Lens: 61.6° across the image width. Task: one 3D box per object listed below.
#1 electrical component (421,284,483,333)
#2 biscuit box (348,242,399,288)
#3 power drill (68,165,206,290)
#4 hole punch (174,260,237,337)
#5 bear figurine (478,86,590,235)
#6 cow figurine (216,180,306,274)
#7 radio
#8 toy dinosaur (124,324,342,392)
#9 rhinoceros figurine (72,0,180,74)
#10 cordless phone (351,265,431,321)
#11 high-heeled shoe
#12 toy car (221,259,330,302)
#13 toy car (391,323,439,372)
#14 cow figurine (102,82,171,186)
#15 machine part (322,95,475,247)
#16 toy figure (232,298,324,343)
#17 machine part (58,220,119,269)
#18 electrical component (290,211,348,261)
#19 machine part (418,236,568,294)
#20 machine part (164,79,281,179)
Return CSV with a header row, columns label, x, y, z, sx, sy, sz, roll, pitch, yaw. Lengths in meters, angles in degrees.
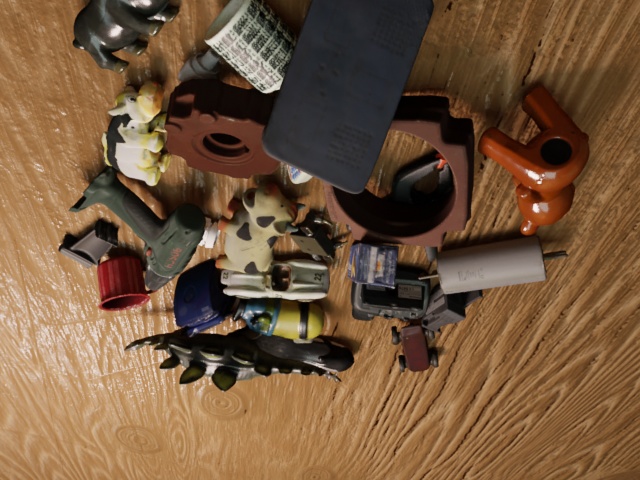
label,x,y,z,sx,sy,sz,roll,pitch,yaw
electrical component,0.242,0.115,0.997,0.048,0.075,0.119,25,139,-20
biscuit box,0.081,0.038,0.861,0.059,0.062,0.202,6,178,0
power drill,-0.306,-0.016,0.894,0.207,0.086,0.232,44,133,-12
hole punch,-0.227,0.112,1.036,0.142,0.116,0.092,-23,122,29
bear figurine,0.300,-0.096,0.745,0.120,0.132,0.195,-42,160,2
cow figurine,-0.101,-0.017,0.892,0.127,0.085,0.194,16,135,-1
radio,0.025,-0.179,0.610,0.131,0.073,0.229,19,96,-11
toy dinosaur,-0.184,0.237,1.089,0.472,0.198,0.105,2,98,8
rhinoceros figurine,-0.227,-0.285,0.628,0.112,0.073,0.190,39,132,-17
cordless phone,0.129,0.124,1.035,0.147,0.089,0.184,6,149,1
high-heeled shoe,-0.048,0.251,1.216,0.249,0.086,0.145,6,173,28
toy car,-0.082,0.071,0.985,0.202,0.073,0.056,3,166,4
toy car,0.202,0.223,1.138,0.089,0.053,0.201,-9,140,11
cow figurine,-0.267,-0.161,0.771,0.098,0.068,0.167,17,137,-2
machine part,0.108,-0.094,0.744,0.201,0.087,0.201,5,131,20
toy figure,-0.080,0.155,1.083,0.180,0.082,0.089,19,139,-9
machine part,-0.429,0.010,1.003,0.139,0.039,0.084,-26,124,33
electrical component,-0.003,-0.004,0.926,0.078,0.045,0.102,5,145,48
machine part,0.287,0.043,0.908,0.243,0.079,0.079,-10,135,18
machine part,-0.128,-0.144,0.738,0.179,0.056,0.179,4,158,2
